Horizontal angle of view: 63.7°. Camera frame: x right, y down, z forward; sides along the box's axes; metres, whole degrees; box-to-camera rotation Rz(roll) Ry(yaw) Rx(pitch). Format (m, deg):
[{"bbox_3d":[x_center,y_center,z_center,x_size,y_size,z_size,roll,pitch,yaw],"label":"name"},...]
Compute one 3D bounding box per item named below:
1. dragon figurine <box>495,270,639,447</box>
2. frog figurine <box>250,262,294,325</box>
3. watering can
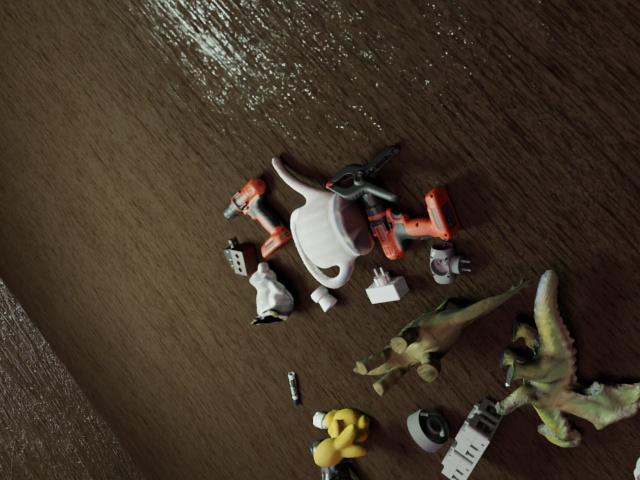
[{"bbox_3d":[0.476,0.253,0.973,0.243,0.125,0.401,16,125,13],"label":"dragon figurine"},{"bbox_3d":[-0.135,0.144,1.427,0.135,0.123,0.162,120,150,-60],"label":"frog figurine"},{"bbox_3d":[0.004,-0.060,1.187,0.222,0.105,0.348,-23,87,43],"label":"watering can"}]
